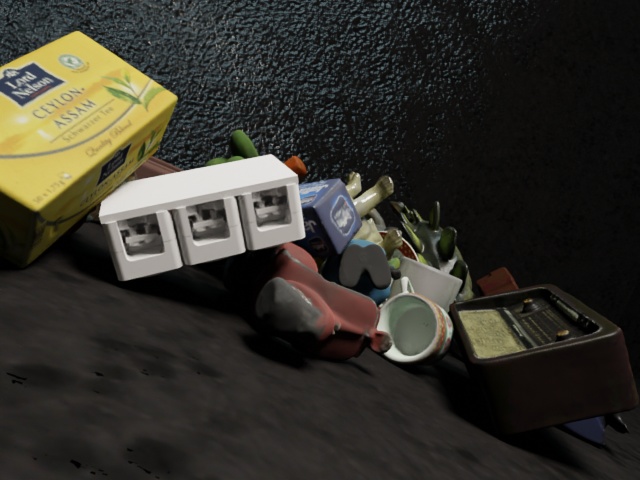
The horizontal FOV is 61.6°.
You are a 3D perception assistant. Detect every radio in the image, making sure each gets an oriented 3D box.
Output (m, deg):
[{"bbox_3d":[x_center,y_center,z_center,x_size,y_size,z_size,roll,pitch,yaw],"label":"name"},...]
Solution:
[{"bbox_3d":[0.214,0.109,0.553,0.131,0.073,0.229,-14,5,10],"label":"radio"}]

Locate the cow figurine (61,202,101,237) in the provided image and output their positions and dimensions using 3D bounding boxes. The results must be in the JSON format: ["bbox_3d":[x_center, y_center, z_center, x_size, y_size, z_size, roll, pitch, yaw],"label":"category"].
[{"bbox_3d":[-0.269,-0.070,0.459,0.195,0.085,0.127,39,19,18],"label":"cow figurine"}]

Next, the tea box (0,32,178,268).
[{"bbox_3d":[-0.192,-0.073,0.387,0.098,0.068,0.170,33,42,-8],"label":"tea box"}]

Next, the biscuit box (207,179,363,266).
[{"bbox_3d":[-0.055,-0.016,0.581,0.203,0.059,0.062,-6,-59,39],"label":"biscuit box"}]

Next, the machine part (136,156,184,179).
[{"bbox_3d":[-0.259,-0.080,0.785,0.201,0.087,0.202,23,2,-21],"label":"machine part"}]

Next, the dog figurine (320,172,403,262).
[{"bbox_3d":[-0.004,-0.004,0.710,0.190,0.172,0.121,-15,7,-29],"label":"dog figurine"}]

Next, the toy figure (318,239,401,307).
[{"bbox_3d":[0.039,0.043,0.609,0.082,0.089,0.180,27,-19,3],"label":"toy figure"}]

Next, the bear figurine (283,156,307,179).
[{"bbox_3d":[-0.046,-0.044,0.999,0.195,0.132,0.120,45,26,-52],"label":"bear figurine"}]

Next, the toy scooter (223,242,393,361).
[{"bbox_3d":[-0.009,0.056,0.484,0.135,0.075,0.184,25,5,-25],"label":"toy scooter"}]

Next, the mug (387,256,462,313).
[{"bbox_3d":[0.117,0.081,0.704,0.110,0.107,0.080,22,1,40],"label":"mug"}]

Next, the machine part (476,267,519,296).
[{"bbox_3d":[0.298,0.132,0.826,0.179,0.056,0.179,62,11,-22],"label":"machine part"}]

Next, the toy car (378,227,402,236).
[{"bbox_3d":[0.081,0.050,0.876,0.109,0.103,0.161,-4,-27,-25],"label":"toy car"}]

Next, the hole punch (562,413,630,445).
[{"bbox_3d":[0.295,0.182,0.650,0.115,0.092,0.142,63,6,3],"label":"hole punch"}]

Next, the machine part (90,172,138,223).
[{"bbox_3d":[-0.297,-0.085,0.628,0.243,0.079,0.079,26,3,28],"label":"machine part"}]

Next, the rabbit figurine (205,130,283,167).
[{"bbox_3d":[-0.100,-0.079,0.824,0.159,0.121,0.170,43,8,-11],"label":"rabbit figurine"}]

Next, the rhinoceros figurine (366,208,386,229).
[{"bbox_3d":[0.066,0.013,1.039,0.112,0.073,0.190,55,-35,-2],"label":"rhinoceros figurine"}]

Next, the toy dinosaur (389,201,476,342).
[{"bbox_3d":[0.195,0.066,0.868,0.472,0.105,0.198,-112,177,-47],"label":"toy dinosaur"}]
